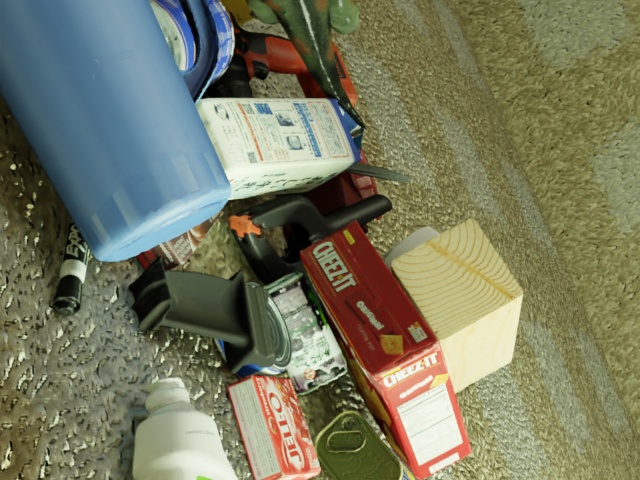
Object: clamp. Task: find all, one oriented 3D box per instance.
[{"bbox_3d":[-0.007,0.001,1.071,0.209,0.036,0.164,31,78,-47],"label":"clamp"}]

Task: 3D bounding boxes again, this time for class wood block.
[{"bbox_3d":[0.134,0.073,1.046,0.091,0.090,0.206,59,-6,24],"label":"wood block"}]

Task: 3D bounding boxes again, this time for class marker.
[{"bbox_3d":[-0.173,0.007,0.758,0.020,0.020,0.121,49,25,-37],"label":"marker"}]

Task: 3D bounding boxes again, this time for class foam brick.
[{"bbox_3d":[0.006,-0.023,1.165,0.053,0.078,0.051,48,22,-41],"label":"foam brick"}]

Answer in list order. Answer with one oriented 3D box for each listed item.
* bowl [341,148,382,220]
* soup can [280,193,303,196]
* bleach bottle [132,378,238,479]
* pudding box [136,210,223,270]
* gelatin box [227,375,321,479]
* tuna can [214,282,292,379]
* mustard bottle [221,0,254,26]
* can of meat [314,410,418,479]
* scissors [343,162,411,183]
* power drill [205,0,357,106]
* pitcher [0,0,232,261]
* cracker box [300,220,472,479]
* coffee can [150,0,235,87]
[{"bbox_3d":[0.021,-0.090,1.303,0.162,0.055,0.162,-22,90,-78],"label":"bowl"},{"bbox_3d":[-0.020,-0.095,1.202,0.068,0.069,0.102,39,31,-50],"label":"soup can"},{"bbox_3d":[-0.069,0.213,0.711,0.102,0.068,0.251,30,37,-60],"label":"bleach bottle"},{"bbox_3d":[-0.132,-0.032,0.879,0.090,0.039,0.113,59,20,-15],"label":"pudding box"},{"bbox_3d":[-0.038,0.160,0.900,0.073,0.030,0.089,20,48,-63],"label":"gelatin box"},{"bbox_3d":[-0.060,0.081,0.936,0.086,0.034,0.086,51,23,-33],"label":"tuna can"},{"bbox_3d":[-0.109,-0.355,1.250,0.191,0.096,0.058,60,20,-13],"label":"mustard bottle"},{"bbox_3d":[0.052,0.218,0.984,0.102,0.057,0.083,46,-2,46],"label":"can of meat"},{"bbox_3d":[-0.004,-0.073,1.134,0.201,0.016,0.096,23,50,-5],"label":"scissors"},{"bbox_3d":[-0.052,-0.178,1.143,0.187,0.057,0.184,12,46,-38],"label":"power drill"},{"bbox_3d":[-0.151,-0.117,0.752,0.243,0.149,0.144,63,21,3],"label":"pitcher"},{"bbox_3d":[0.063,0.111,1.021,0.164,0.072,0.213,57,-7,40],"label":"cracker box"},{"bbox_3d":[-0.143,-0.167,0.923,0.103,0.103,0.140,61,20,-9],"label":"coffee can"}]
